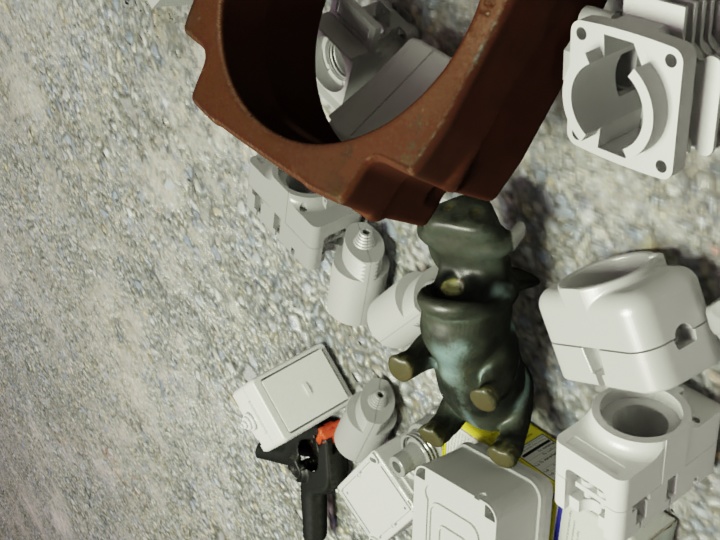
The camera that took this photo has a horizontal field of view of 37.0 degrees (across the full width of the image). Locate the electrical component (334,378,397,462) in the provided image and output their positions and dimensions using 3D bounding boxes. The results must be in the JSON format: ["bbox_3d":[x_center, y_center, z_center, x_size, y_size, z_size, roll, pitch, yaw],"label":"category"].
[{"bbox_3d":[0.008,0.124,0.904,0.043,0.043,0.081,50,147,21],"label":"electrical component"}]

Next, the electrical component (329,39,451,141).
[{"bbox_3d":[0.034,-0.092,0.654,0.061,0.096,0.061,39,172,36],"label":"electrical component"}]

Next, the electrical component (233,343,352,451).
[{"bbox_3d":[-0.063,0.114,0.951,0.061,0.096,0.061,60,149,5],"label":"electrical component"}]

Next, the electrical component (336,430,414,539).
[{"bbox_3d":[0.035,0.176,0.891,0.061,0.061,0.096,54,141,15],"label":"electrical component"}]

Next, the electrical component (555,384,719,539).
[{"bbox_3d":[0.158,0.101,0.610,0.050,0.089,0.055,31,137,43],"label":"electrical component"}]

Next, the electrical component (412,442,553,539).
[{"bbox_3d":[0.081,0.181,0.722,0.078,0.057,0.113,23,120,45],"label":"electrical component"}]

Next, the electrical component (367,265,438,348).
[{"bbox_3d":[0.041,0.025,0.776,0.043,0.043,0.081,59,149,7],"label":"electrical component"}]

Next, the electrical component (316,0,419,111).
[{"bbox_3d":[0.001,-0.140,0.691,0.042,0.064,0.081,50,147,22],"label":"electrical component"}]

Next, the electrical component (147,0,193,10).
[{"bbox_3d":[-0.158,-0.271,0.830,0.063,0.079,0.121,-36,82,37],"label":"electrical component"}]

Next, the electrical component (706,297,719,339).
[{"bbox_3d":[0.205,0.037,0.544,0.061,0.035,0.035,56,149,8],"label":"electrical component"}]

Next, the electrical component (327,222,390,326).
[{"bbox_3d":[0.000,0.000,0.820,0.043,0.043,0.081,44,144,30],"label":"electrical component"}]

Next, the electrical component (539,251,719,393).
[{"bbox_3d":[0.146,0.027,0.597,0.095,0.054,0.059,2,114,67],"label":"electrical component"}]

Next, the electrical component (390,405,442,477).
[{"bbox_3d":[0.051,0.137,0.828,0.048,0.062,0.048,36,140,38],"label":"electrical component"}]

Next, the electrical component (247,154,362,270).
[{"bbox_3d":[-0.044,-0.055,0.837,0.089,0.050,0.055,46,145,29],"label":"electrical component"}]
